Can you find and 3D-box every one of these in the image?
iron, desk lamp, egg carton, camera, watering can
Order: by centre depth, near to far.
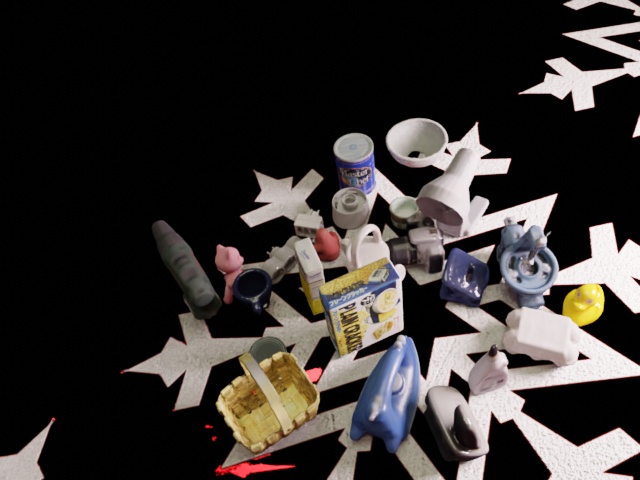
[{"bbox_3d":[0.141,0.277,1.143,0.118,0.142,0.258,12,56,18],"label":"iron"},{"bbox_3d":[0.460,0.202,1.194,0.150,0.069,0.107,11,56,17],"label":"egg carton"},{"bbox_3d":[0.115,0.042,1.294,0.172,0.194,0.101,12,56,18],"label":"watering can"},{"bbox_3d":[0.319,-0.102,1.358,0.117,0.214,0.203,23,60,25],"label":"desk lamp"},{"bbox_3d":[0.220,0.003,1.365,0.136,0.101,0.143,-9,52,3],"label":"camera"}]

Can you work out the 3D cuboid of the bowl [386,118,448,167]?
[{"bbox_3d":[0.265,-0.253,1.570,0.167,0.075,0.167,-4,52,6],"label":"bowl"}]

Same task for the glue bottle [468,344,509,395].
[{"bbox_3d":[0.332,0.246,1.115,0.078,0.173,0.037,-16,52,-2],"label":"glue bottle"}]

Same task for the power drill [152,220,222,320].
[{"bbox_3d":[-0.303,0.084,1.321,0.076,0.209,0.229,-32,55,-15],"label":"power drill"}]

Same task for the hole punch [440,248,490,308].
[{"bbox_3d":[0.329,0.083,1.293,0.101,0.091,0.109,13,56,18],"label":"hole punch"}]

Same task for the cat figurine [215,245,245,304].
[{"bbox_3d":[-0.214,0.073,1.373,0.067,0.118,0.127,-11,52,1],"label":"cat figurine"}]

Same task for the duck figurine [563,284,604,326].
[{"bbox_3d":[0.569,0.125,1.225,0.105,0.086,0.077,-40,57,-20],"label":"duck figurine"}]

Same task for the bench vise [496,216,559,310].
[{"bbox_3d":[0.432,0.022,1.240,0.121,0.220,0.207,-23,53,-8],"label":"bench vise"}]

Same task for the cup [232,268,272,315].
[{"bbox_3d":[-0.146,0.136,1.328,0.091,0.095,0.117,-16,52,-3],"label":"cup"}]

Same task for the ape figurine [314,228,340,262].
[{"bbox_3d":[0.013,0.005,1.404,0.078,0.092,0.076,-24,53,-9],"label":"ape figurine"}]

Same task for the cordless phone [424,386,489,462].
[{"bbox_3d":[0.253,0.323,1.063,0.094,0.185,0.147,-22,53,-7],"label":"cordless phone"}]
